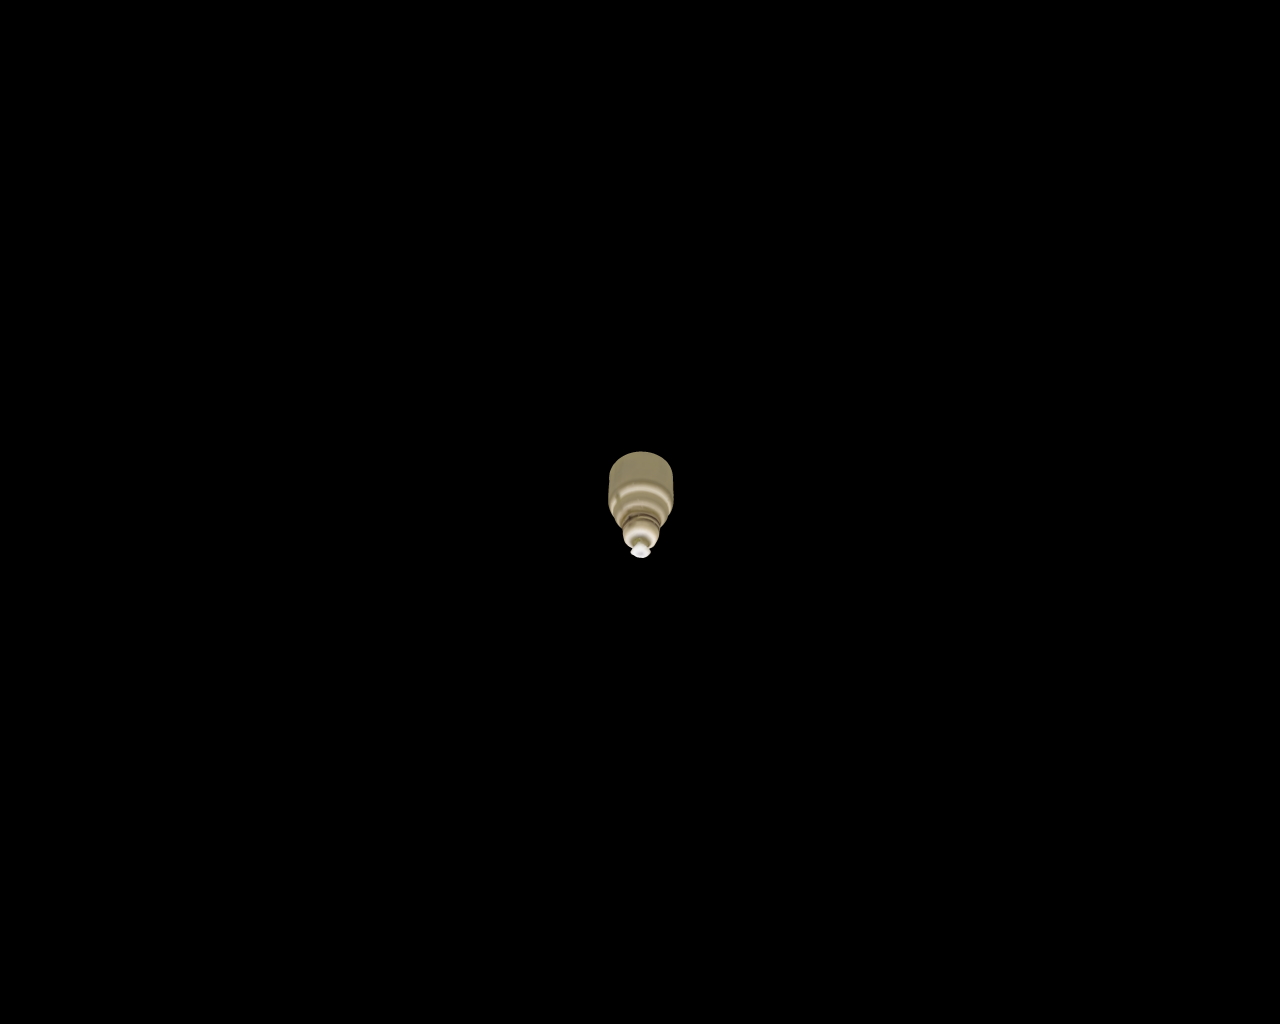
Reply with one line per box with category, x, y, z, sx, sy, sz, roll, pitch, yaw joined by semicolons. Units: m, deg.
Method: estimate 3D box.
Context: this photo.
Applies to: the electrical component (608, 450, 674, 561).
electrical component;0.001;-0.003;0.650;0.040;0.040;0.078;0;43;0
